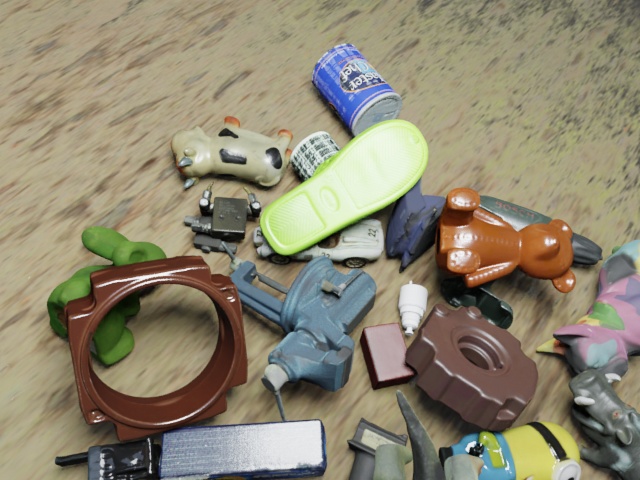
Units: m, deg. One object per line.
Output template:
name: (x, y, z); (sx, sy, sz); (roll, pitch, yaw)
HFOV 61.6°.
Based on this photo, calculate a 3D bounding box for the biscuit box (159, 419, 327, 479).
biscuit box: (-0.093, 0.267, 0.675); (0.203, 0.059, 0.063); (-2, 60, -4)

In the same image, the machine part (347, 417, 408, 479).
machine part: (0.061, 0.302, 0.680); (0.084, 0.039, 0.139); (23, 60, -1)

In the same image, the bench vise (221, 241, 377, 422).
bench vise: (-0.044, 0.097, 0.733); (0.241, 0.128, 0.223); (27, 59, 24)

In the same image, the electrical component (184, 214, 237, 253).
electrical component: (-0.172, -0.010, 0.844); (0.094, 0.021, 0.063); (12, 62, 1)

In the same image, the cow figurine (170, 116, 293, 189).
cow figurine: (-0.151, -0.136, 0.883); (0.195, 0.085, 0.127); (14, 55, 3)

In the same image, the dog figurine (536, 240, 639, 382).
dog figurine: (0.416, 0.103, 0.774); (0.219, 0.108, 0.191); (-12, 63, -7)

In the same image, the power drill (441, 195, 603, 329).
power drill: (0.295, 0.034, 0.818); (0.232, 0.086, 0.207); (30, 68, 14)

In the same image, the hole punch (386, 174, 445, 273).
hole punch: (0.144, -0.035, 0.821); (0.092, 0.142, 0.116); (40, 52, 15)

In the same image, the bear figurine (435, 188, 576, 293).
bear figurine: (0.258, 0.008, 0.723); (0.196, 0.132, 0.120); (6, 76, 6)

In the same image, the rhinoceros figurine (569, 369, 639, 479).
rhinoceros figurine: (0.385, 0.257, 0.683); (0.073, 0.112, 0.190); (-27, 74, -15)

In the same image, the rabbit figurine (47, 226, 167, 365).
rabbit figurine: (-0.287, 0.053, 0.745); (0.121, 0.158, 0.170); (23, 47, 20)

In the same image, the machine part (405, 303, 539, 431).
machine part: (0.203, 0.161, 0.713); (0.179, 0.056, 0.179); (17, 33, -11)

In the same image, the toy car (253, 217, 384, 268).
toy car: (-0.002, -0.003, 0.831); (0.202, 0.056, 0.073); (3, 61, -2)

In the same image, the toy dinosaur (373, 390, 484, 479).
toy dinosaur: (0.126, 0.328, 0.526); (0.131, 0.404, 0.192); (-20, 40, 14)

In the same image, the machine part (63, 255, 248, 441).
machine part: (-0.197, 0.128, 0.662); (0.201, 0.087, 0.201); (-9, 103, -24)

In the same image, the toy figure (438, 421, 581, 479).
toy figure: (0.239, 0.277, 0.681); (0.180, 0.082, 0.089); (-1, 64, -1)

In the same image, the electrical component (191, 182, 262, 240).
electrical component: (-0.142, -0.044, 0.825); (0.102, 0.045, 0.078); (9, 61, -5)

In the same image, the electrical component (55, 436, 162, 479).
electrical component: (-0.256, 0.275, 0.652); (0.119, 0.074, 0.048); (-7, 62, -12)
